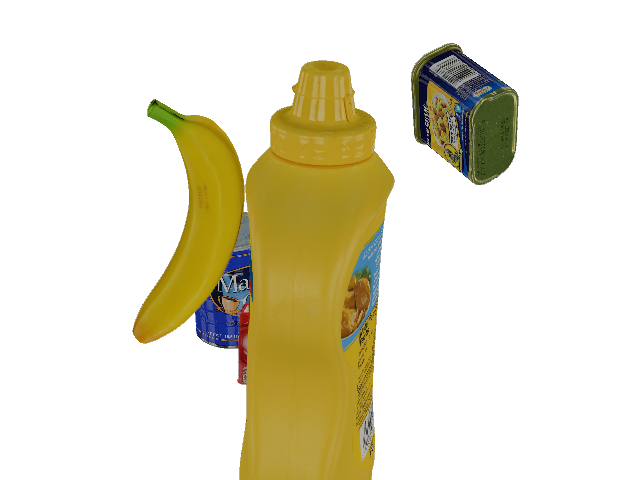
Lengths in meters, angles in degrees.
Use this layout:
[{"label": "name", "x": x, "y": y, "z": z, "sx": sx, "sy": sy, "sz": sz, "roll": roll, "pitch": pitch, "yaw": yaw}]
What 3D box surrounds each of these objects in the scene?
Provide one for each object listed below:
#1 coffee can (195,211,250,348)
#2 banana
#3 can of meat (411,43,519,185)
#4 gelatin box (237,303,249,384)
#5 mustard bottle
[{"label": "coffee can", "x": -0.109, "y": 0.048, "z": 1.324, "sx": 0.103, "sy": 0.140, "sz": 0.103, "roll": -1, "pitch": 26, "yaw": 0}, {"label": "banana", "x": -0.090, "y": -0.009, "z": 0.737, "sx": 0.069, "sy": 0.198, "sz": 0.037, "roll": 6, "pitch": 32, "yaw": -6}, {"label": "can of meat", "x": 0.130, "y": -0.111, "z": 0.953, "sx": 0.057, "sy": 0.102, "sz": 0.084, "roll": -28, "pitch": 48, "yaw": -19}, {"label": "gelatin box", "x": -0.034, "y": 0.101, "z": 1.016, "sx": 0.089, "sy": 0.073, "sz": 0.030, "roll": 3, "pitch": 13, "yaw": 5}, {"label": "mustard bottle", "x": -0.002, "y": 0.021, "z": 0.440, "sx": 0.058, "sy": 0.192, "sz": 0.096, "roll": 8, "pitch": 25, "yaw": 11}]
